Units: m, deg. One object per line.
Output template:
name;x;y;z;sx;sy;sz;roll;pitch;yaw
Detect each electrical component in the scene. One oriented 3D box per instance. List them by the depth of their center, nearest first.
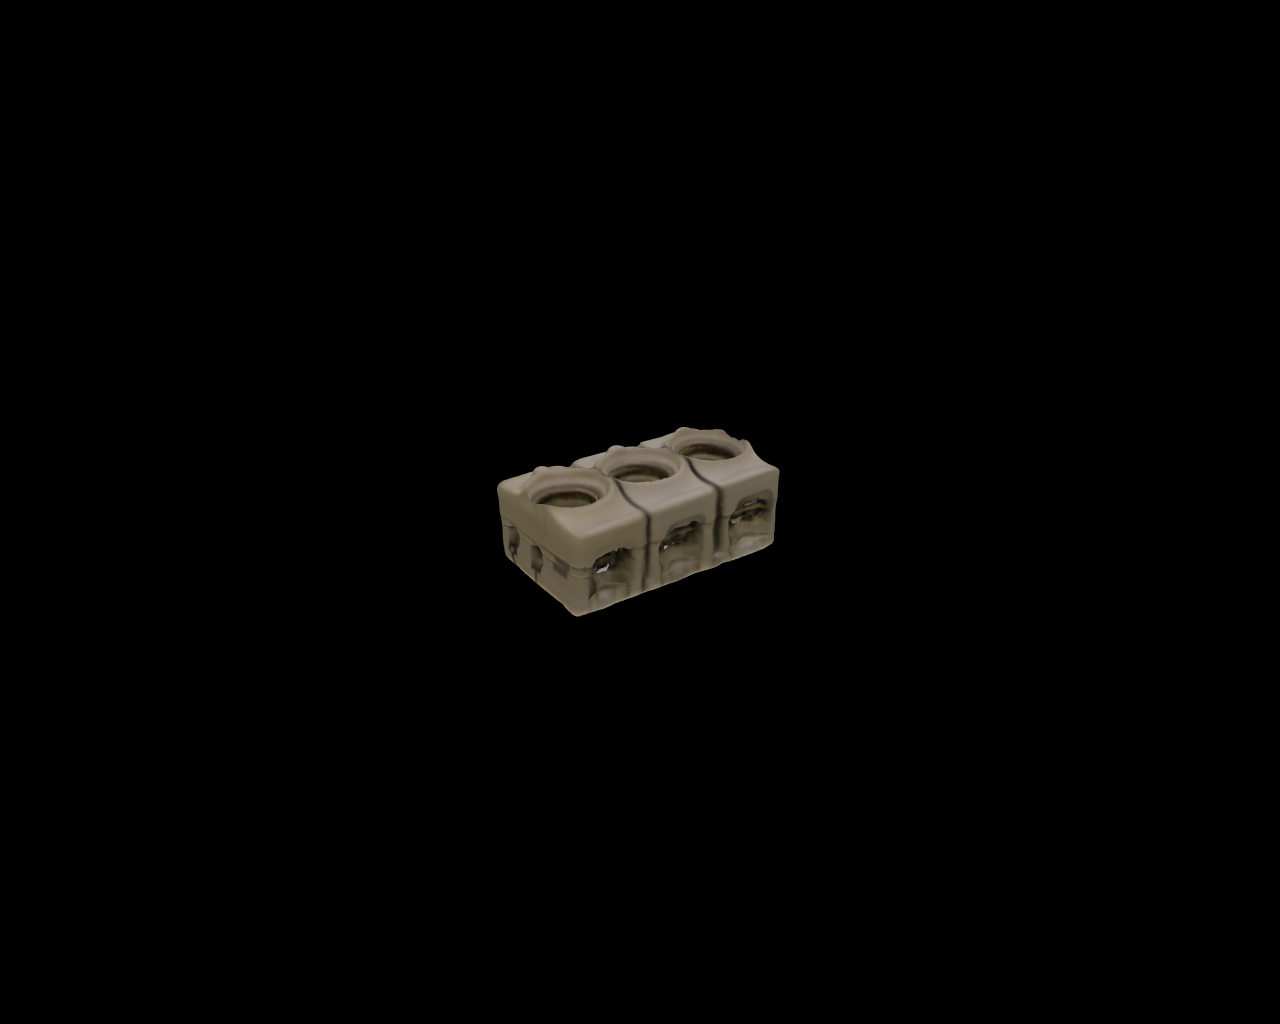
electrical component;0.001;-0.003;0.650;0.150;0.061;0.089;-18;32;-31
